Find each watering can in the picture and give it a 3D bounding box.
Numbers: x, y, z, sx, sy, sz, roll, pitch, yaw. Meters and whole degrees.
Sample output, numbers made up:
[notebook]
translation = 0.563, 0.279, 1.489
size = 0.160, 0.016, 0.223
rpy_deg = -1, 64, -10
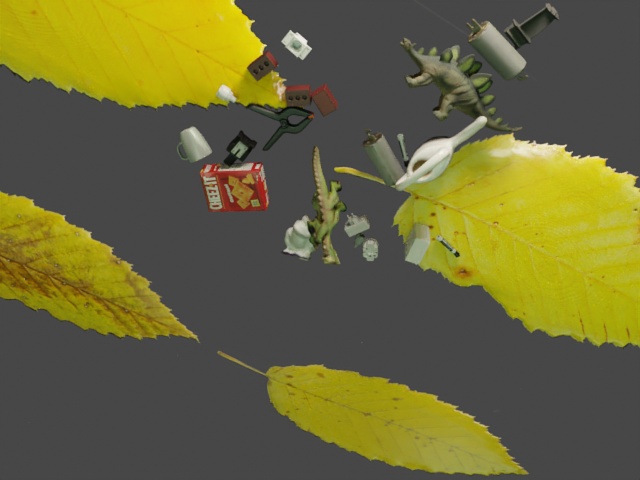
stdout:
[watering can]
translation = 0.374, -0.270, 1.588
size = 0.343, 0.228, 0.104
rpy_deg = -39, 95, 27

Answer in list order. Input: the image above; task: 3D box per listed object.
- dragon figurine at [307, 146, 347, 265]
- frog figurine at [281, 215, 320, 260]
[dragon figurine]
translation = 0.005, -0.088, 1.740
size = 0.122, 0.248, 0.402
rpy_deg = -7, 125, 17
[frog figurine]
translation = -0.063, -0.018, 1.875
size = 0.138, 0.123, 0.158
rpy_deg = 22, 107, 36
